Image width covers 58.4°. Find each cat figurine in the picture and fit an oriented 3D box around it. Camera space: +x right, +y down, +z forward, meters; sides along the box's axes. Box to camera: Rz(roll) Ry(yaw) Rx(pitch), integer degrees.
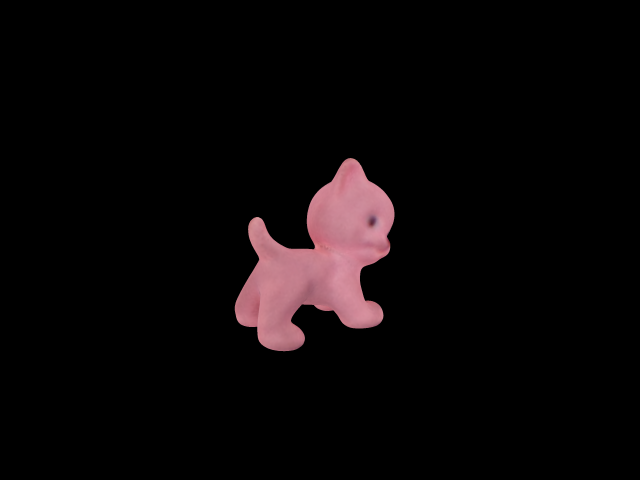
[{"bbox_3d":[0.004,0.001,0.400,0.128,0.118,0.067,-11,19,-34],"label":"cat figurine"}]
